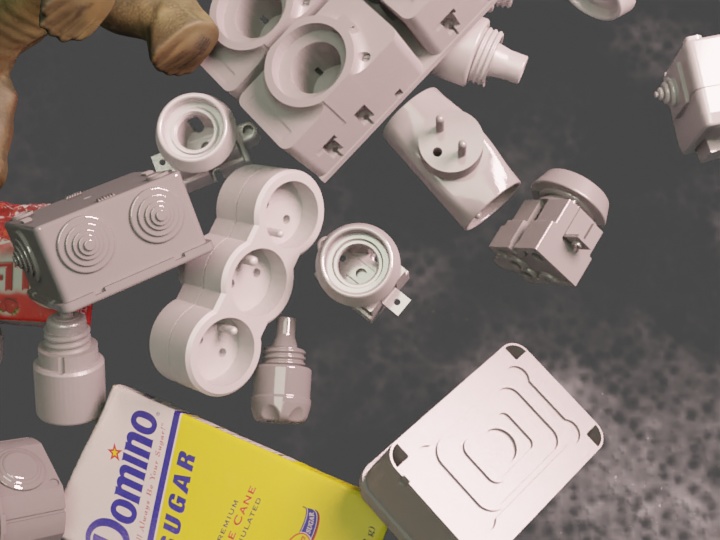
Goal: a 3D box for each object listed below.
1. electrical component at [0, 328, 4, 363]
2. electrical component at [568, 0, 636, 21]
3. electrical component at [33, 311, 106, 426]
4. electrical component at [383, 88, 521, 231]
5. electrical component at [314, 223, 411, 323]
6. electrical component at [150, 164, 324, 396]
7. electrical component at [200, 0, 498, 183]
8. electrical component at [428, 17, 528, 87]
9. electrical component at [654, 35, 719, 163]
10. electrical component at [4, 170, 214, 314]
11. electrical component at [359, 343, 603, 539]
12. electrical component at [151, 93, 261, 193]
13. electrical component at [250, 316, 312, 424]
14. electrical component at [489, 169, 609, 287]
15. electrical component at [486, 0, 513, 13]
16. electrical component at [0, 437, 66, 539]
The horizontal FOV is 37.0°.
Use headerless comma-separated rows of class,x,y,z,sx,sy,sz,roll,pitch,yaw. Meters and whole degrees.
electrical component,-0.258,0.084,0.603,0.052,0.074,0.138,29,96,2
electrical component,0.154,-0.189,0.649,0.078,0.058,0.057,39,82,10
electrical component,-0.168,0.053,0.621,0.040,0.040,0.078,4,111,5
electrical component,0.053,-0.069,0.622,0.043,0.079,0.077,-40,79,-3
electrical component,0.000,0.000,0.625,0.066,0.055,0.048,39,84,10
electrical component,-0.081,0.002,0.632,0.074,0.052,0.138,13,74,46
electrical component,0.000,-0.159,0.622,0.186,0.060,0.105,-46,64,6
electrical component,0.070,-0.131,0.651,0.062,0.043,0.043,22,82,7
electrical component,0.221,-0.102,0.625,0.096,0.061,0.061,-10,79,2
electrical component,-0.141,-0.019,0.594,0.100,0.100,0.048,-25,106,-25
electrical component,0.064,0.104,0.579,0.113,0.057,0.078,-36,78,-33
electrical component,-0.095,-0.077,0.645,0.066,0.055,0.048,-22,79,0
electrical component,-0.045,0.058,0.628,0.035,0.035,0.061,2,77,4
electrical component,0.113,-0.025,0.623,0.048,0.066,0.055,40,74,-25
electrical component,0.083,-0.179,0.659,0.062,0.043,0.043,9,80,4
electrical component,-0.203,0.132,0.592,0.080,0.051,0.080,2,93,44
